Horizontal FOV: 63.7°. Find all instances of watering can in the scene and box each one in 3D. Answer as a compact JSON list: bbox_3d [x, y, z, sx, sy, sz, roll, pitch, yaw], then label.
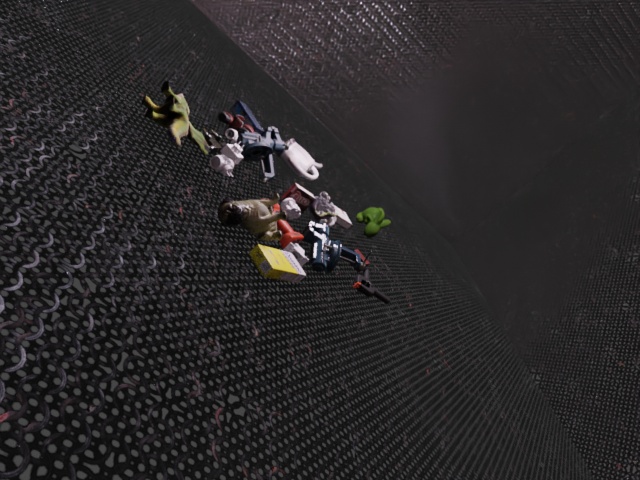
[{"bbox_3d":[-0.088,-0.376,2.412,0.224,0.103,0.352,45,18,-5],"label":"watering can"}]

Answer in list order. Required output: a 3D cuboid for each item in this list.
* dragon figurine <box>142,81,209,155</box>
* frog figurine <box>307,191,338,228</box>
[{"bbox_3d":[-0.427,-0.359,1.630,0.239,0.121,0.419,39,19,-50],"label":"dragon figurine"},{"bbox_3d":[0.006,-0.106,2.105,0.138,0.124,0.157,41,-20,10],"label":"frog figurine"}]
